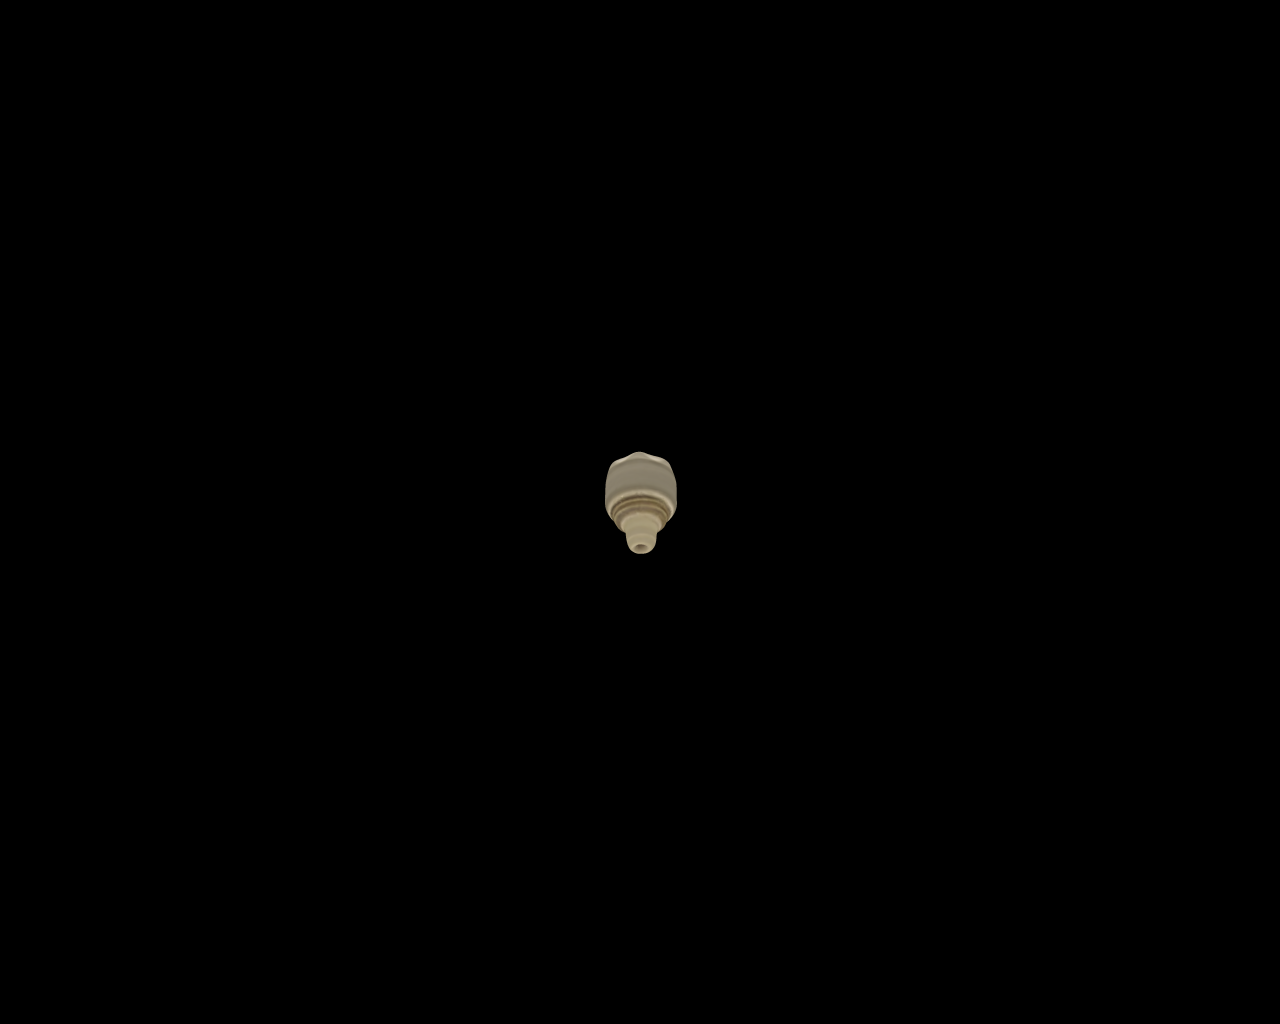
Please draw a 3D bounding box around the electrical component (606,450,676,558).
[{"bbox_3d":[0.001,-0.003,0.650,0.043,0.062,0.043,0,-36,0],"label":"electrical component"}]
